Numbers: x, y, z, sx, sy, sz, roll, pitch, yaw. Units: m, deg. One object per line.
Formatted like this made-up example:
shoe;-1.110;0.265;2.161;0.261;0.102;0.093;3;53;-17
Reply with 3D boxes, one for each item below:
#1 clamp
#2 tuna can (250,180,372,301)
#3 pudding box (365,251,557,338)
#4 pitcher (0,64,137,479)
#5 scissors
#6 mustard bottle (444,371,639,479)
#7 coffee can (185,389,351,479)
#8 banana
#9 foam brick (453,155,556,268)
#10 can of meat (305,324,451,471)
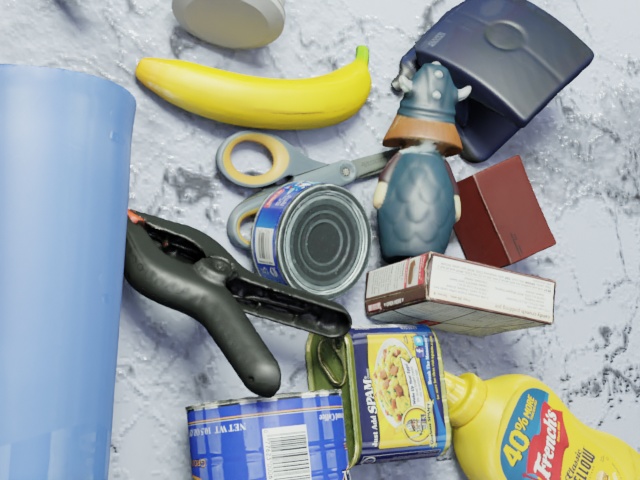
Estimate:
clamp;-0.061;0.031;0.696;0.172;0.039;0.120;39;23;21
tuna can;-0.005;0.001;0.756;0.085;0.034;0.086;-4;96;-36
pudding box;0.102;0.042;0.785;0.113;0.090;0.039;11;74;-26
pitcher;-0.181;0.026;0.613;0.149;0.145;0.243;2;79;-18
scissors;0.002;-0.063;0.799;0.201;0.016;0.096;-36;100;-30
mustard bottle;0.158;0.157;0.806;0.191;0.058;0.096;37;64;-16
coffee can;-0.029;0.171;0.676;0.102;0.103;0.140;-1;78;-29
banana;-0.035;-0.109;0.780;0.197;0.037;0.070;-8;45;-32
foam brick;0.139;-0.018;0.843;0.052;0.051;0.078;-21;88;-30
can of meat;0.042;0.109;0.756;0.083;0.058;0.102;1;78;-30
